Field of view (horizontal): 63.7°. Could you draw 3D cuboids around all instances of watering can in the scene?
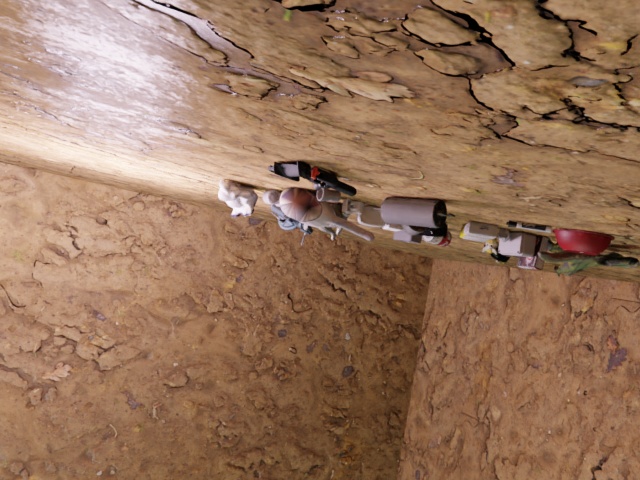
[{"bbox_3d":[0.005,-0.085,1.698,0.350,0.104,0.223,23,-178,22],"label":"watering can"}]

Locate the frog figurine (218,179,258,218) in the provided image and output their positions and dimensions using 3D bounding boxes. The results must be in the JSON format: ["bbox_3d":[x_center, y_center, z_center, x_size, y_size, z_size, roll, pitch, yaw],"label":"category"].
[{"bbox_3d":[-0.301,-0.166,1.835,0.138,0.124,0.156,19,148,50],"label":"frog figurine"}]

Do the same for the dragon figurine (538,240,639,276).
[{"bbox_3d":[0.854,0.056,1.607,0.242,0.122,0.410,-3,177,38],"label":"dragon figurine"}]
